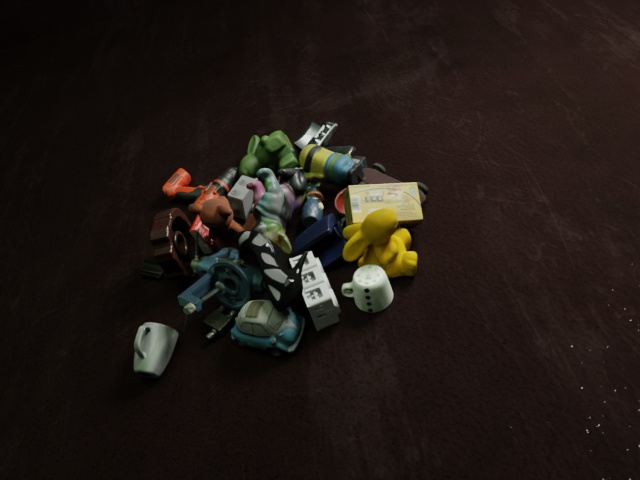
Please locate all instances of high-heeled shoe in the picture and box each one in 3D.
[{"bbox_3d":[-0.127,0.066,1.169,0.249,0.086,0.145,13,67,39],"label":"high-heeled shoe"}]

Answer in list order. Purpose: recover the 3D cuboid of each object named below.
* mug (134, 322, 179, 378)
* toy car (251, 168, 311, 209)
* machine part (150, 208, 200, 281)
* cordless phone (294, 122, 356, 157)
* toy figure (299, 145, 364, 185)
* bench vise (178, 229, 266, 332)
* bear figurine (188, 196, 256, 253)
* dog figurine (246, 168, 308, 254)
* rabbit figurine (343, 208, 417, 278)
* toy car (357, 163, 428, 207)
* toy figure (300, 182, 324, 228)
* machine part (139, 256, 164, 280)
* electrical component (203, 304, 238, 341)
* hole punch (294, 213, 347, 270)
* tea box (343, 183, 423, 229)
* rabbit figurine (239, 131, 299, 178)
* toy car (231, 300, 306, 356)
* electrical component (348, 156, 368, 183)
[{"bbox_3d":[-0.364,0.238,1.160,0.081,0.109,0.107,1,61,13],"label":"mug"},{"bbox_3d":[-0.102,-0.132,1.468,0.074,0.056,0.202,23,55,41],"label":"toy car"},{"bbox_3d":[-0.358,0.012,1.330,0.056,0.179,0.179,-12,45,10],"label":"machine part"},{"bbox_3d":[0.034,-0.271,1.510,0.184,0.088,0.146,6,48,39],"label":"cordless phone"},{"bbox_3d":[0.027,-0.197,1.411,0.180,0.089,0.082,19,26,35],"label":"toy figure"},{"bbox_3d":[-0.239,0.095,1.212,0.224,0.128,0.240,23,33,20],"label":"bench vise"},{"bbox_3d":[-0.235,-0.054,1.327,0.120,0.195,0.132,0,53,16],"label":"bear figurine"},{"bbox_3d":[-0.097,-0.059,1.329,0.191,0.108,0.219,-5,75,-37],"label":"dog figurine"},{"bbox_3d":[0.130,-0.004,1.184,0.162,0.173,0.122,-3,50,9],"label":"rabbit figurine"},{"bbox_3d":[0.181,-0.130,1.374,0.202,0.053,0.089,29,74,34],"label":"toy car"},{"bbox_3d":[-0.020,-0.092,1.401,0.064,0.057,0.154,-2,41,6],"label":"toy figure"},{"bbox_3d":[-0.413,0.043,1.409,0.084,0.039,0.139,6,50,29],"label":"machine part"},{"bbox_3d":[-0.233,0.186,1.220,0.063,0.021,0.094,20,52,33],"label":"electrical component"},{"bbox_3d":[-0.003,-0.004,1.263,0.142,0.092,0.116,-37,40,19],"label":"hole punch"},{"bbox_3d":[0.145,-0.077,1.255,0.170,0.068,0.098,-2,73,-10],"label":"tea box"},{"bbox_3d":[-0.168,-0.246,1.561,0.170,0.121,0.159,-30,40,10],"label":"rabbit figurine"},{"bbox_3d":[-0.118,0.172,1.142,0.162,0.102,0.109,7,48,21],"label":"toy car"},{"bbox_3d":[0.097,-0.188,1.463,0.119,0.047,0.075,20,57,35],"label":"electrical component"}]
